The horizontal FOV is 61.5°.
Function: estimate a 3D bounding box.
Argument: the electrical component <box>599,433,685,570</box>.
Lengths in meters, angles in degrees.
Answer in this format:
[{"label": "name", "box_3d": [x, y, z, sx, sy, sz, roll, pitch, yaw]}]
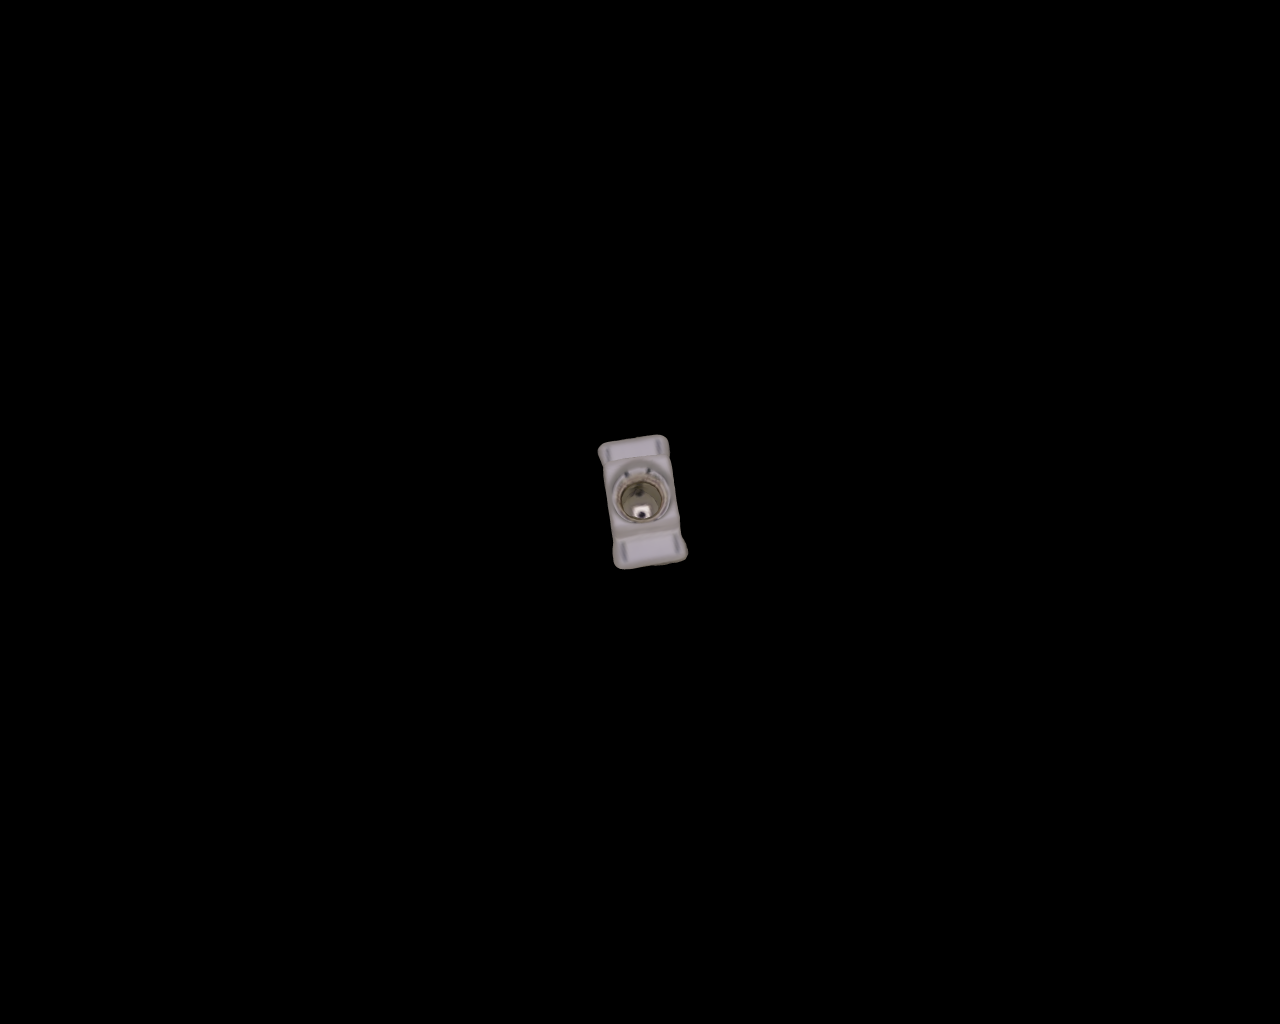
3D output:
[{"label": "electrical component", "box_3d": [0.001, -0.003, 0.650, 0.042, 0.081, 0.063, -7, -19, -2]}]
